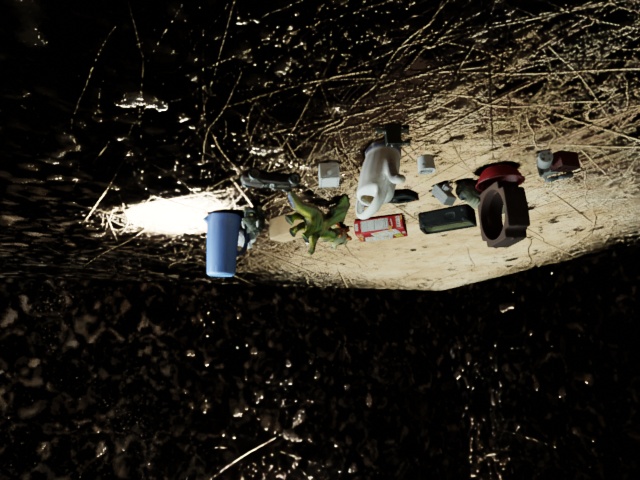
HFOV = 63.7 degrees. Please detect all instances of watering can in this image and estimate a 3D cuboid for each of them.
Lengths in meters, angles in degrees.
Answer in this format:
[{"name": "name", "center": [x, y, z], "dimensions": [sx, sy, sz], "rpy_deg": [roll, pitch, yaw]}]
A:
[{"name": "watering can", "center": [0.178, -0.182, 1.436], "dimensions": [0.104, 0.228, 0.343], "rpy_deg": [19, -21, -11]}]

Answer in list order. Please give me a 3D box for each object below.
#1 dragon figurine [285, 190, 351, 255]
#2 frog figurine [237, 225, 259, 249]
[{"name": "dragon figurine", "center": [0.006, -0.096, 1.900], "dimensions": [0.245, 0.124, 0.401], "rpy_deg": [-36, -31, -19]}, {"name": "frog figurine", "center": [-0.314, -0.034, 2.175], "dimensions": [0.136, 0.121, 0.162], "rpy_deg": [-20, 15, 24]}]
